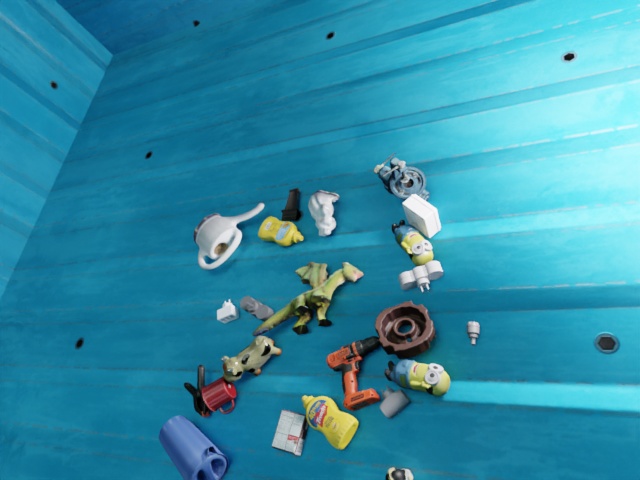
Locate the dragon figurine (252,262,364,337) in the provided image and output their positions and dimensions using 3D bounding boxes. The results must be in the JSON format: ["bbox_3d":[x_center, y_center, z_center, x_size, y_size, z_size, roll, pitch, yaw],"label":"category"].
[{"bbox_3d":[-0.047,0.181,1.757,0.408,0.120,0.249,-18,38,18],"label":"dragon figurine"}]

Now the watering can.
[{"bbox_3d":[-0.380,-0.040,2.067,0.227,0.102,0.349,33,82,41],"label":"watering can"}]

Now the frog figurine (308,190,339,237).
[{"bbox_3d":[0.006,-0.094,1.873,0.137,0.122,0.161,-8,61,66],"label":"frog figurine"}]
